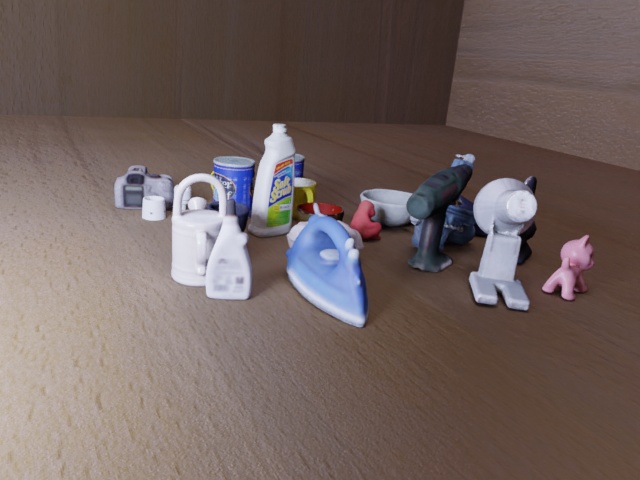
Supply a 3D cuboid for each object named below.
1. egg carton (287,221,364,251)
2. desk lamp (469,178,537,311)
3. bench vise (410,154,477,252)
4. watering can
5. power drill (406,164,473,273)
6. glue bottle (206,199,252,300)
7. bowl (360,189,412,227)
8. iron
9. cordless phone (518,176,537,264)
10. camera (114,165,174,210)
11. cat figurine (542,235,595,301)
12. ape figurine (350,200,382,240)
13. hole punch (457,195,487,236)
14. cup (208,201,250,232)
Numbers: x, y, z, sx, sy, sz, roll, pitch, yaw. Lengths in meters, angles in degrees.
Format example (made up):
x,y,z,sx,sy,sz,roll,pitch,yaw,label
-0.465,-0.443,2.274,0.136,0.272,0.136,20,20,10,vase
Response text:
x,y,z,sx,sy,sz,roll,pitch,yaw,label
0.011,0.004,1.201,0.151,0.069,0.107,-3,20,-24,egg carton
0.357,-0.005,1.095,0.118,0.213,0.203,7,18,5,desk lamp
0.298,-0.082,1.301,0.121,0.220,0.208,16,21,30,bench vise
-0.218,-0.027,1.032,0.101,0.194,0.172,-9,23,-35,watering can
0.249,-0.048,1.202,0.075,0.208,0.230,17,22,32,power drill
-0.150,0.015,0.959,0.078,0.173,0.037,3,19,-5,glue bottle
0.184,-0.078,1.487,0.167,0.075,0.167,5,18,-1,bowl
0.028,0.033,1.005,0.119,0.141,0.257,-3,20,-23,iron
0.446,-0.051,1.304,0.094,0.185,0.148,14,20,25,cordless phone
-0.445,-0.142,1.464,0.143,0.101,0.136,1,19,-12,camera
0.503,0.045,1.138,0.067,0.118,0.128,20,23,37,cat figurine
0.108,-0.049,1.352,0.076,0.092,0.077,-1,19,-17,ape figurine
0.394,-0.067,1.487,0.101,0.091,0.109,7,18,5,hole punch
-0.196,-0.031,1.208,0.092,0.095,0.117,3,19,-7,cup
